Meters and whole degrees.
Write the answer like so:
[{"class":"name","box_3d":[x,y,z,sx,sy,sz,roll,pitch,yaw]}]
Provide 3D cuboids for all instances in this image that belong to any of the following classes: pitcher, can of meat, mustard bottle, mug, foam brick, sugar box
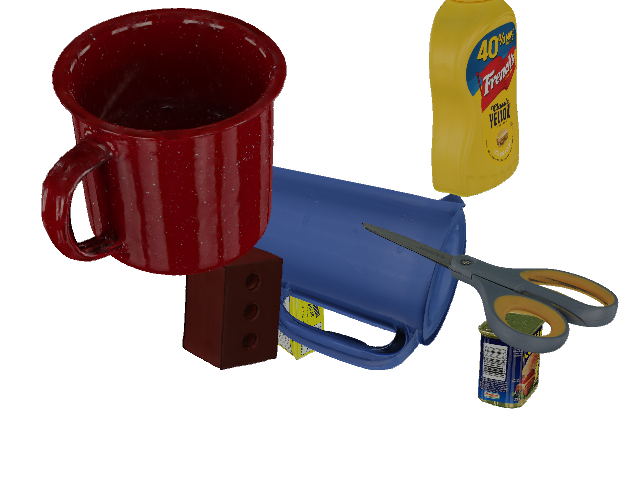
[{"class":"pitcher","box_3d":[0.005,0.011,0.987,0.243,0.145,0.149,15,20,17]},{"class":"can of meat","box_3d":[0.212,0.131,1.190,0.058,0.084,0.101,8,13,25]},{"class":"mustard bottle","box_3d":[0.127,-0.139,0.879,0.058,0.192,0.096,17,34,38]},{"class":"mug","box_3d":[-0.068,-0.033,0.446,0.093,0.081,0.117,26,48,24]},{"class":"foam brick","box_3d":[-0.064,0.045,0.772,0.052,0.078,0.051,-7,17,-38]},{"class":"sugar box","box_3d":[-0.065,0.048,1.183,0.048,0.093,0.176,-23,40,-29]}]

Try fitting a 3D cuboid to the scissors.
[{"class":"scissors","box_3d":[0.099,0.030,0.732,0.202,0.016,0.096,14,33,25]}]
